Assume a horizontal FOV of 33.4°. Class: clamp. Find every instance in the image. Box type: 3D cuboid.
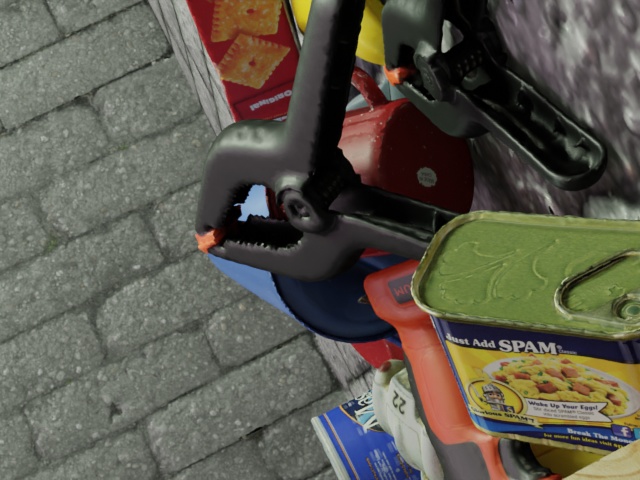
[{"bbox_3d":[0.009,-0.019,0.513,0.164,0.036,0.210,48,145,-9],"label":"clamp"},{"bbox_3d":[0.069,-0.073,0.475,0.171,0.039,0.120,-173,59,-85],"label":"clamp"}]

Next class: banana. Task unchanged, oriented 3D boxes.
[{"bbox_3d":[0.010,-0.141,0.688,0.069,0.037,0.198,67,173,-26],"label":"banana"}]

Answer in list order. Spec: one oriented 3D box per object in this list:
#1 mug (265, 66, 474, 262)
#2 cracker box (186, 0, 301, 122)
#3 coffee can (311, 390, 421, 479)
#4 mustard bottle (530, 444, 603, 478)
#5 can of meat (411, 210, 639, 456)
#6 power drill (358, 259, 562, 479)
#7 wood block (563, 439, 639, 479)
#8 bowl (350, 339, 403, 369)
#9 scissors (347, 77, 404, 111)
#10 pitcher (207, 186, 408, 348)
[{"bbox_3d":[0.026,-0.043,0.584,0.082,0.093,0.117,-8,109,47],"label":"mug"},{"bbox_3d":[-0.065,-0.196,0.786,0.213,0.072,0.164,71,-176,-51],"label":"cracker box"},{"bbox_3d":[0.076,0.180,0.984,0.103,0.140,0.103,63,174,11],"label":"coffee can"},{"bbox_3d":[0.161,0.171,0.593,0.192,0.058,0.096,63,164,11],"label":"mustard bottle"},{"bbox_3d":[0.098,0.039,0.426,0.102,0.057,0.084,5,137,32],"label":"can of meat"},{"bbox_3d":[0.097,0.092,0.552,0.185,0.057,0.187,-21,79,51],"label":"power drill"},{"bbox_3d":[0.164,0.171,0.426,0.091,0.090,0.206,57,170,50],"label":"wood block"},{"bbox_3d":[0.053,0.061,0.913,0.162,0.055,0.162,48,161,23],"label":"bowl"},{"bbox_3d":[0.034,-0.098,0.602,0.096,0.016,0.201,16,142,38],"label":"scissors"},{"bbox_3d":[-0.005,0.001,0.795,0.243,0.144,0.149,-168,80,-70],"label":"pitcher"}]
